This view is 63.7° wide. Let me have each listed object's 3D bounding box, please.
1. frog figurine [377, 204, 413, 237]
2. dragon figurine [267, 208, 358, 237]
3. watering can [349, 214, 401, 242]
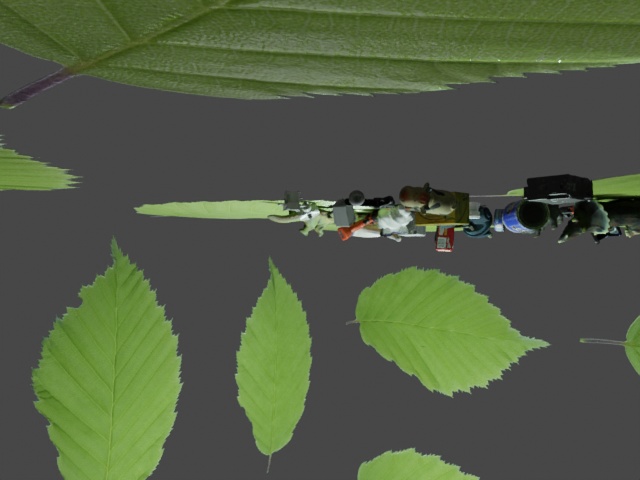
[{"bbox_3d":[0.289,-0.095,1.973,0.137,0.126,0.155,9,141,6],"label":"frog figurine"},{"bbox_3d":[0.006,-0.104,2.062,0.240,0.123,0.410,-21,166,34],"label":"dragon figurine"},{"bbox_3d":[0.224,-0.056,2.301,0.224,0.103,0.351,1,-166,-9],"label":"watering can"}]
